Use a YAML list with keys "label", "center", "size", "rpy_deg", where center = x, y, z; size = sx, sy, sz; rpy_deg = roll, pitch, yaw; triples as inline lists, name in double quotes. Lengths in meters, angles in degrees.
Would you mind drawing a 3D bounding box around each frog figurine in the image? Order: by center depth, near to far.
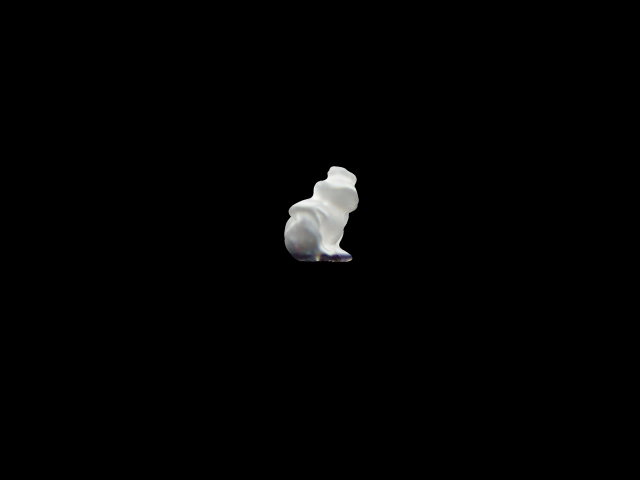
- label: "frog figurine"
  center: [0.003, -0.043, 0.850]
  size: [0.122, 0.160, 0.137]
  rpy_deg: [-4, -7, 40]
